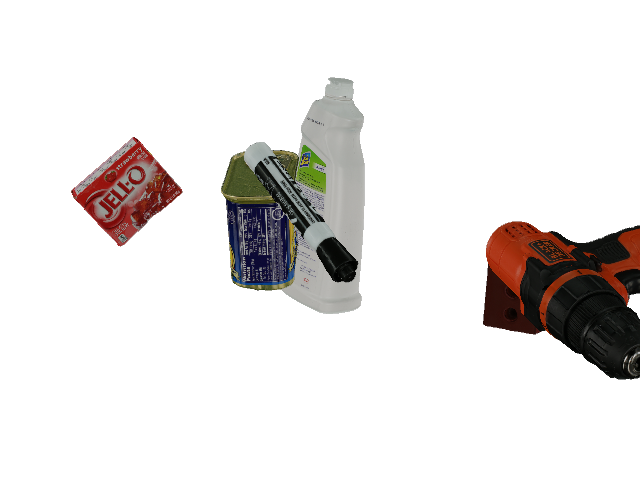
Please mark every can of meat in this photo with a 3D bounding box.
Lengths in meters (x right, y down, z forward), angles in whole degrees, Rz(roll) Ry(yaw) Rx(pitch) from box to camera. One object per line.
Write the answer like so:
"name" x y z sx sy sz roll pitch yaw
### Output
"can of meat" -0.047 -0.018 0.875 0.057 0.084 0.102 -1 25 3

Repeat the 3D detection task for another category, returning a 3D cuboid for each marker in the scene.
"marker" -0.012 -0.018 0.675 0.020 0.020 0.121 0 42 -43

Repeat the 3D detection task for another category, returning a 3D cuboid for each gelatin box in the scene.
"gelatin box" -0.199 -0.050 1.101 0.089 0.073 0.030 -42 27 -4

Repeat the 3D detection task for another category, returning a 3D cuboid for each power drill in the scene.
"power drill" 0.232 0.026 0.743 0.187 0.057 0.184 -9 28 -15

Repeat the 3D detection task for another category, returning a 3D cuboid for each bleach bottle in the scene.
"bleach bottle" 0.012 -0.052 1.186 0.067 0.251 0.103 -7 22 -39

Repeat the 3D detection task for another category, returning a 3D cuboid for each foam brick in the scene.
"foam brick" 0.186 0.042 0.986 0.053 0.078 0.051 9 15 28
